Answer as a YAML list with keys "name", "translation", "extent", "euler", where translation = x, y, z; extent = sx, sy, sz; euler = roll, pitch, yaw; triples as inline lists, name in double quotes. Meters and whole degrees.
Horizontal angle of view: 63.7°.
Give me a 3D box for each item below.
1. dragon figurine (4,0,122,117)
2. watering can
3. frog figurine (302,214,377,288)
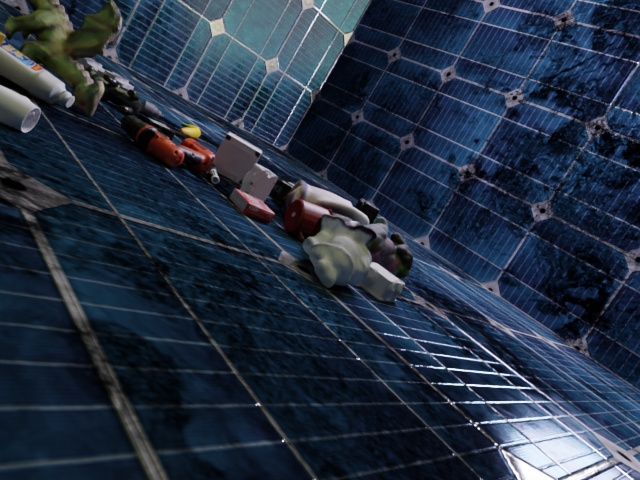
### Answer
- name: "dragon figurine"
  translation: [-0.556, -0.470, 1.142]
  extent: [0.243, 0.413, 0.121]
  euler: [-8, -8, -3]
- name: "watering can"
  translation: [0.004, -0.070, 1.390]
  extent: [0.224, 0.105, 0.346]
  euler: [22, -8, -11]
- name: "frog figurine"
  translation: [0.030, 0.041, 0.970]
  extent: [0.136, 0.121, 0.163]
  euler: [37, 42, -17]
